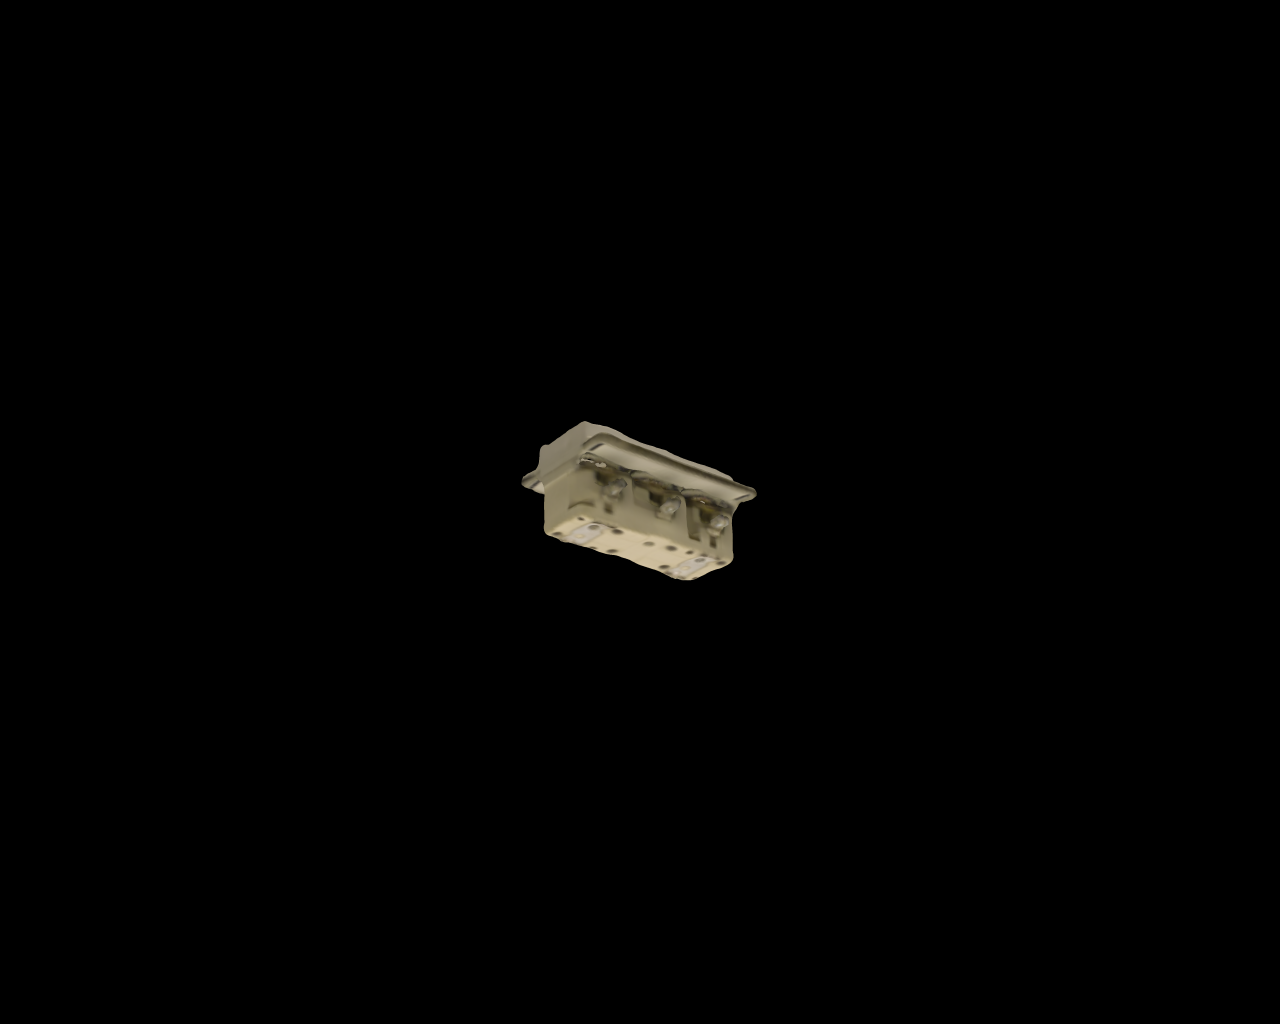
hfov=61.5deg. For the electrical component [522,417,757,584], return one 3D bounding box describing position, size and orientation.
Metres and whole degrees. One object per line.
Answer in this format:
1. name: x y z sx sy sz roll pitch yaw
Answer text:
1. electrical component: 0.001 -0.003 0.650 0.121 0.063 0.078 20 -32 -36
